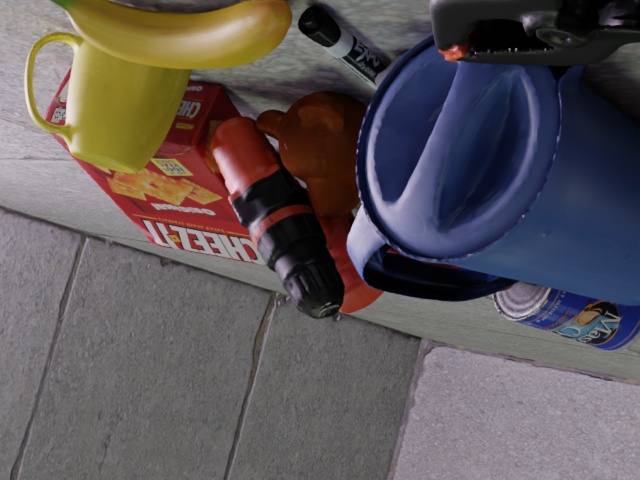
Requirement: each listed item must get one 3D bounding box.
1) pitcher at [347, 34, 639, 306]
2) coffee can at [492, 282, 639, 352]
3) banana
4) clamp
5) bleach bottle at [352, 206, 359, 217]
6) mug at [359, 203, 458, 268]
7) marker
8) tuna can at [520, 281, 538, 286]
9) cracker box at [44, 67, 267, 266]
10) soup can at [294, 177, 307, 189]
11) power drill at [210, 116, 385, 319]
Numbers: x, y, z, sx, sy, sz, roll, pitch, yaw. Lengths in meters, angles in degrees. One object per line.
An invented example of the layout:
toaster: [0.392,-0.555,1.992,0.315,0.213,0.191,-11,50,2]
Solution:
pitcher: [0.138,-0.024,0.654,0.149,0.145,0.242,4,170,43]
coffee can: [0.270,0.054,1.139,0.140,0.103,0.103,18,172,-27]
banana: [-0.091,-0.132,0.675,0.198,0.037,0.069,11,172,30]
clamp: [0.119,-0.103,0.466,0.164,0.036,0.210,16,175,-16]
bleach bottle: [0.082,0.000,1.137,0.103,0.068,0.250,22,-170,13]
mug: [0.083,-0.008,0.938,0.117,0.081,0.093,5,147,-44]
marker: [0.021,-0.114,0.659,0.020,0.020,0.121,10,172,31]
tuna can: [0.205,0.001,0.939,0.086,0.034,0.086,-14,143,-11]
cracker box: [-0.125,-0.060,0.968,0.164,0.072,0.213,11,155,27]
soup can: [-0.034,-0.050,1.089,0.102,0.068,0.068,14,173,6]
power drill: [-0.006,0.001,0.872,0.057,0.184,0.187,-32,153,9]
